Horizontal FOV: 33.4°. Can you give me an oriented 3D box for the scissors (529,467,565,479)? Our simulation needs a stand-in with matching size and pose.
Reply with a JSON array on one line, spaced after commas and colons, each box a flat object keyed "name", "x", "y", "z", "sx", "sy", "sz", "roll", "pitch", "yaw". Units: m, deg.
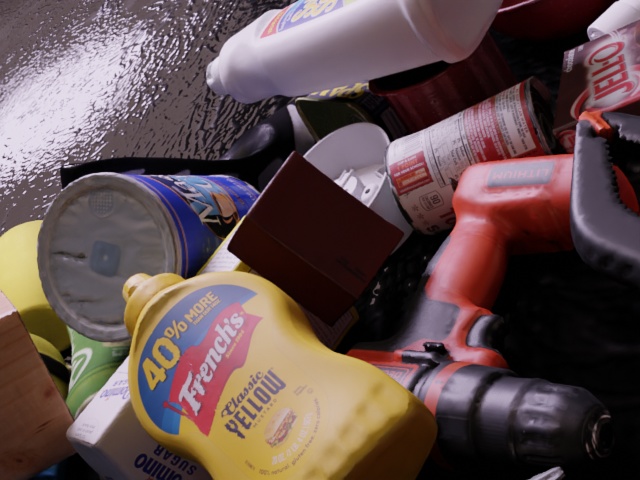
[{"name": "scissors", "x": 0.011, "y": 0.159, "z": 0.456, "sx": 0.202, "sy": 0.016, "sz": 0.096, "roll": -30, "pitch": 12, "yaw": 31}]

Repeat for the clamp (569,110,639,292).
[{"name": "clamp", "x": 0.165, "y": 0.010, "z": 0.465, "sx": 0.164, "sy": 0.036, "sz": 0.210, "roll": -32, "pitch": 42, "yaw": -7}]

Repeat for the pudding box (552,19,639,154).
[{"name": "pudding box", "x": 0.192, "y": -0.095, "z": 0.648, "sx": 0.090, "sy": 0.039, "sz": 0.113, "roll": -21, "pitch": 24, "yaw": 28}]

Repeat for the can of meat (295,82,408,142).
[{"name": "can of meat", "x": 0.043, "y": -0.111, "z": 0.839, "sx": 0.084, "sy": 0.057, "sz": 0.102, "roll": -43, "pitch": 28, "yaw": -17}]

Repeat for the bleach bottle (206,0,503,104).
[{"name": "bleach bottle", "x": 0.004, "y": -0.140, "z": 0.743, "sx": 0.251, "sy": 0.068, "sz": 0.102, "roll": -12, "pitch": 35, "yaw": 45}]

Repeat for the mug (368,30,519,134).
[{"name": "mug", "x": 0.089, "y": -0.103, "z": 0.742, "sx": 0.093, "sy": 0.081, "sz": 0.117, "roll": -38, "pitch": 27, "yaw": -2}]

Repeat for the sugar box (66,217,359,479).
[{"name": "sugar box", "x": -0.057, "y": 0.077, "z": 0.620, "sx": 0.048, "sy": 0.093, "sz": 0.176, "roll": 1, "pitch": 44, "yaw": 52}]

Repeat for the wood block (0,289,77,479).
[{"name": "wood block", "x": -0.247, "y": 0.117, "z": 0.586, "sx": 0.205, "sy": 0.090, "sz": 0.091, "roll": -28, "pitch": 16, "yaw": -18}]

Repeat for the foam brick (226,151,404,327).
[{"name": "foam brick", "x": -0.004, "y": 0.001, "z": 0.594, "sx": 0.053, "sy": 0.078, "sz": 0.051, "roll": -53, "pitch": 1, "yaw": -27}]

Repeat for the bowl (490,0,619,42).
[{"name": "bowl", "x": 0.185, "y": -0.201, "z": 0.812, "sx": 0.162, "sy": 0.055, "sz": 0.162, "roll": -28, "pitch": 28, "yaw": 16}]

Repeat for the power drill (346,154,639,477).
[{"name": "power drill", "x": 0.093, "y": 0.036, "z": 0.547, "sx": 0.185, "sy": 0.057, "sz": 0.187, "roll": 0, "pitch": 44, "yaw": 47}]

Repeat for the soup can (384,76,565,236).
[{"name": "soup can", "x": 0.099, "y": -0.050, "z": 0.663, "sx": 0.102, "sy": 0.068, "sz": 0.068, "roll": -23, "pitch": 30, "yaw": 26}]

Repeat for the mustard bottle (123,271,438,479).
[{"name": "mustard bottle", "x": -0.039, "y": 0.069, "z": 0.519, "sx": 0.192, "sy": 0.058, "sz": 0.096, "roll": 36, "pitch": 86, "yaw": 39}]

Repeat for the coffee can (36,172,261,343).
[{"name": "coffee can", "x": -0.101, "y": 0.008, "z": 0.701, "sx": 0.103, "sy": 0.103, "sz": 0.140, "roll": -24, "pitch": -7, "yaw": 24}]
